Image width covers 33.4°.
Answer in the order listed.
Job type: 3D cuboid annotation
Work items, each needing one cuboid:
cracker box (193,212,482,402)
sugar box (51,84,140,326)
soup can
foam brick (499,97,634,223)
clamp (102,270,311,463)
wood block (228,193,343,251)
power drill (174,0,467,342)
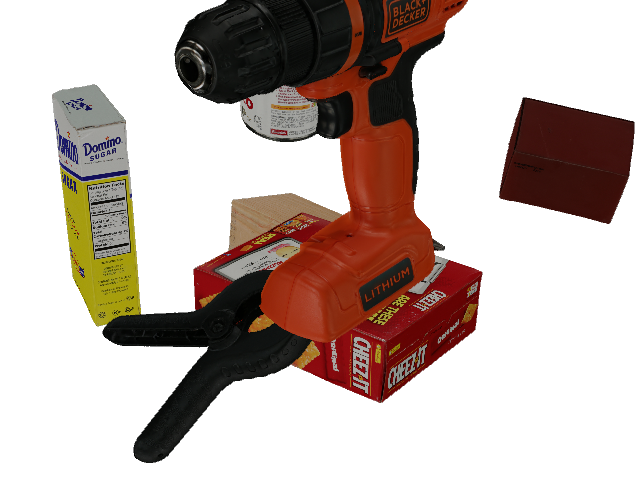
[{"bbox_3d":[0.015,0.055,0.985,0.214,0.072,0.163,19,31,33],"label":"cracker box"},{"bbox_3d":[-0.184,-0.029,0.873,0.048,0.176,0.093,-14,30,-21],"label":"sugar box"},{"bbox_3d":[-0.023,-0.130,0.765,0.068,0.068,0.102,2,-45,-3],"label":"soup can"},{"bbox_3d":[0.166,-0.054,0.718,0.078,0.051,0.053,14,-36,6],"label":"foam brick"},{"bbox_3d":[-0.066,0.077,0.723,0.171,0.120,0.039,-22,-34,10],"label":"clamp"},{"bbox_3d":[-0.012,0.017,1.218,0.090,0.090,0.206,-8,21,-36],"label":"wood block"},{"bbox_3d":[0.007,-0.046,0.524,0.057,0.188,0.184,27,40,35],"label":"power drill"}]
